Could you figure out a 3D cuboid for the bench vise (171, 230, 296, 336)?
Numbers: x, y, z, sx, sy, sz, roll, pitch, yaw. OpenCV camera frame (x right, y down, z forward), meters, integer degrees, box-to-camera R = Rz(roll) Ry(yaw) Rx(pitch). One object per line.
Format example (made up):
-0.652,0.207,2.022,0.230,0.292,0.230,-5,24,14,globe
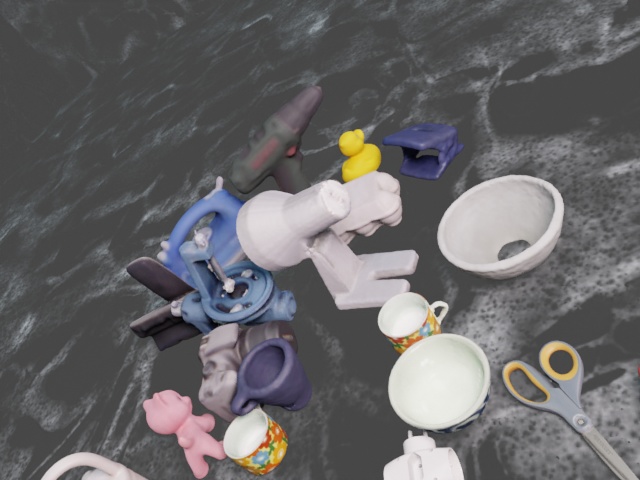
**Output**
-0.173,0.087,0.917,0.207,0.220,0.121,-29,37,14,bench vise

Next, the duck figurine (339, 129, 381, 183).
0.065,-0.165,1.097,0.077,0.086,0.105,0,51,41,duck figurine

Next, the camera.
-0.110,0.178,0.865,0.136,0.101,0.143,-24,38,19,camera

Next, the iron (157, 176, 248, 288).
-0.235,0.002,1.130,0.258,0.142,0.118,-47,37,-12,iron

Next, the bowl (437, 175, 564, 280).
0.249,-0.005,0.773,0.167,0.075,0.167,-23,39,20,bowl

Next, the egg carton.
0.070,-0.055,0.987,0.150,0.070,0.107,-23,39,20,egg carton

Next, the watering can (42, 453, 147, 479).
-0.274,0.346,0.746,0.172,0.195,0.101,-8,46,35,watering can

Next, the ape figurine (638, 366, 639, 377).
0.334,0.134,0.533,0.076,0.092,0.078,-19,40,26,ape figurine

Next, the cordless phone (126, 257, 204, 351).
-0.300,0.105,1.038,0.147,0.186,0.094,-29,37,14,cordless phone

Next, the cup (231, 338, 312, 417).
-0.062,0.208,0.796,0.118,0.095,0.091,-51,37,-16,cup

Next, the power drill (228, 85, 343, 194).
-0.045,-0.143,1.064,0.229,0.209,0.075,-38,36,1,power drill

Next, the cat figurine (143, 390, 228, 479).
-0.206,0.270,0.836,0.067,0.118,0.127,-45,36,-9,cat figurine

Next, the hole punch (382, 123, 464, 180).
0.179,-0.171,1.000,0.108,0.091,0.101,19,65,50,hole punch

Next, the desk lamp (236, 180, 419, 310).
0.008,0.003,0.855,0.202,0.214,0.118,-9,45,35,desk lamp
